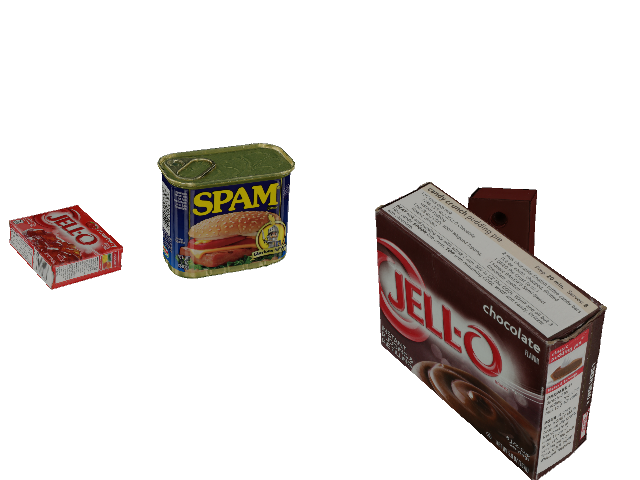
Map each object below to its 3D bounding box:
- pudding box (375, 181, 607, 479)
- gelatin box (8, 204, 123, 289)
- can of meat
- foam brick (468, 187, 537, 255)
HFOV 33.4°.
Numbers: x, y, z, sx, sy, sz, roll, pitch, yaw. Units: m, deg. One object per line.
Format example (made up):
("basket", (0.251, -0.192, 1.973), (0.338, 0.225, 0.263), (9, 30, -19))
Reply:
("pudding box", (0.072, 0.039, 0.483), (0.039, 0.090, 0.114), (-30, 47, -25))
("gelatin box", (-0.239, 0.004, 0.998), (0.073, 0.030, 0.089), (-16, 40, -37))
("can of meat", (-0.074, -0.023, 0.831), (0.102, 0.084, 0.057), (-9, 31, -22))
("foam brick", (0.152, -0.002, 0.893), (0.053, 0.078, 0.051), (3, 15, 17))
